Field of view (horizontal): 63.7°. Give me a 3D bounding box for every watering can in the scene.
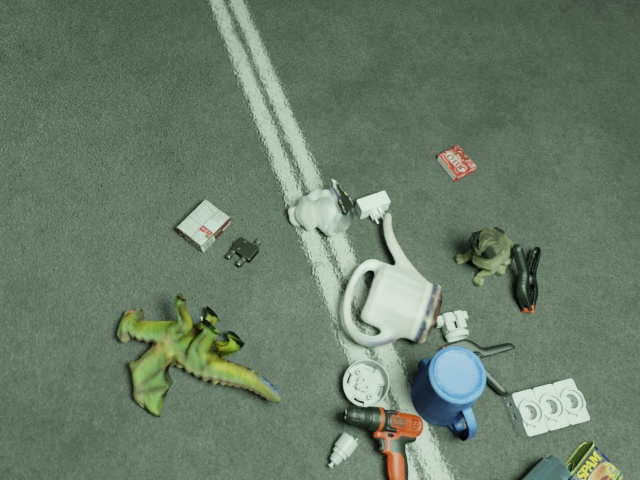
[{"bbox_3d":[0.190,0.105,1.241,0.225,0.102,0.354,22,64,7],"label":"watering can"}]

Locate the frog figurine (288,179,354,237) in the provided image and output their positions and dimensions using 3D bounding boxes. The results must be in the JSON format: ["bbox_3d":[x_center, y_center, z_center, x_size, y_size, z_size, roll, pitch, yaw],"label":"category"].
[{"bbox_3d":[0.004,-0.067,1.339,0.158,0.122,0.139,-31,74,22],"label":"frog figurine"}]

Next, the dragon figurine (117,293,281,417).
[{"bbox_3d":[-0.302,0.281,1.146,0.243,0.120,0.414,-45,71,-4],"label":"dragon figurine"}]
